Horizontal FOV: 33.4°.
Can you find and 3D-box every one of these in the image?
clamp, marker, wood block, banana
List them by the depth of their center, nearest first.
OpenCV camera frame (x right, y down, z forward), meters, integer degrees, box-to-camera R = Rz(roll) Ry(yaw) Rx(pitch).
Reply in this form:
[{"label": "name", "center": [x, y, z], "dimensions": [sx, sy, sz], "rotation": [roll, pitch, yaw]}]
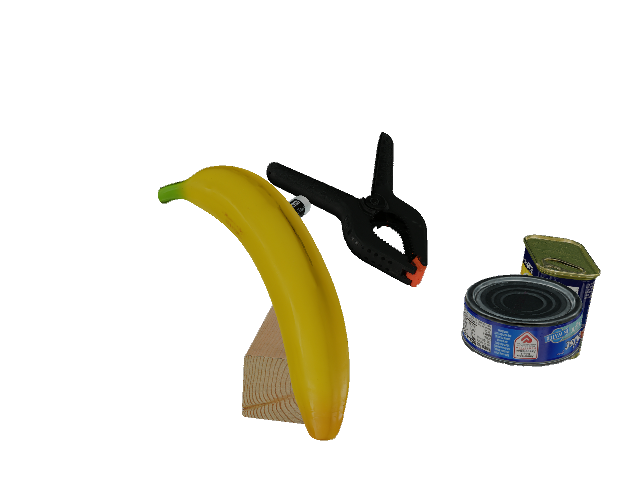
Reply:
[{"label": "banana", "center": [-0.027, 0.021, 0.632], "dimensions": [0.037, 0.198, 0.070], "rotation": [-4, -39, -47]}, {"label": "marker", "center": [-0.037, -0.018, 0.939], "dimensions": [0.020, 0.020, 0.121], "rotation": [0, 15, 19]}, {"label": "clamp", "center": [0.044, -0.032, 1.176], "dimensions": [0.164, 0.210, 0.036], "rotation": [-12, -37, -21]}, {"label": "wood block", "center": [-0.041, 0.162, 1.458], "dimensions": [0.091, 0.090, 0.206], "rotation": [6, 17, 6]}]

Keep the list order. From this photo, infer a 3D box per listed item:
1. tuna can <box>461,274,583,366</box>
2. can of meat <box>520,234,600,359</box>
[{"label": "tuna can", "center": [0.146, 0.056, 0.772], "dimensions": [0.086, 0.034, 0.086], "rotation": [0, 22, 0]}, {"label": "can of meat", "center": [0.213, 0.051, 0.980], "dimensions": [0.057, 0.084, 0.102], "rotation": [7, 18, -2]}]
